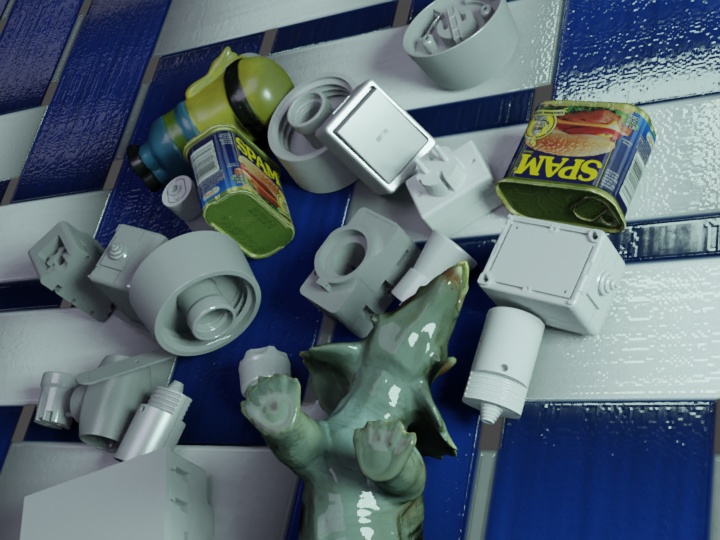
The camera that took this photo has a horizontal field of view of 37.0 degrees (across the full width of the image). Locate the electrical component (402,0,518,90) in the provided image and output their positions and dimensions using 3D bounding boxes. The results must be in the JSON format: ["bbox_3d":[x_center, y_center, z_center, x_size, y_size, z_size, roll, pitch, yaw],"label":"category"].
[{"bbox_3d":[0.090,-0.211,0.958,0.099,0.064,0.099,-17,53,24],"label":"electrical component"}]

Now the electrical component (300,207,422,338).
[{"bbox_3d":[0.000,0.000,0.885,0.050,0.056,0.089,30,80,42],"label":"electrical component"}]

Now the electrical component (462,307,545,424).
[{"bbox_3d":[0.103,0.072,0.777,0.043,0.043,0.081,3,63,35],"label":"electrical component"}]

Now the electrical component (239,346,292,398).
[{"bbox_3d":[-0.076,0.097,0.881,0.043,0.043,0.062,-24,52,19],"label":"electrical component"}]

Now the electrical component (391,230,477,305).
[{"bbox_3d":[0.056,0.006,0.854,0.065,0.044,0.044,-51,47,1],"label":"electrical component"}]

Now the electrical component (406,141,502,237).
[{"bbox_3d":[0.070,-0.074,0.872,0.066,0.077,0.047,-32,48,13],"label":"electrical component"}]

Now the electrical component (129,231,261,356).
[{"bbox_3d":[-0.137,0.027,0.929,0.108,0.108,0.060,-41,53,5],"label":"electrical component"}]

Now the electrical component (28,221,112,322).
[{"bbox_3d":[-0.271,0.000,1.045,0.050,0.089,0.055,-42,47,3],"label":"electrical component"}]

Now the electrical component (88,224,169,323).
[{"bbox_3d":[-0.195,0.005,0.981,0.061,0.096,0.061,15,65,27],"label":"electrical component"}]

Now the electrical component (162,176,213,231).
[{"bbox_3d":[-0.157,-0.060,1.024,0.044,0.065,0.044,-17,53,24],"label":"electrical component"}]

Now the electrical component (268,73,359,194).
[{"bbox_3d":[-0.035,-0.132,0.992,0.108,0.060,0.108,-17,53,24],"label":"electrical component"}]

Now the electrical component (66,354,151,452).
[{"bbox_3d":[-0.233,0.121,0.970,0.079,0.044,0.077,-7,57,31],"label":"electrical component"}]

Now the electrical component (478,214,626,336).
[{"bbox_3d":[0.146,0.006,0.778,0.096,0.061,0.061,14,70,39],"label":"electrical component"}]

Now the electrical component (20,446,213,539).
[{"bbox_3d":[-0.199,0.214,0.873,0.150,0.062,0.089,-22,51,21],"label":"electrical component"}]

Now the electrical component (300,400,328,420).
[{"bbox_3d":[-0.043,0.127,0.839,0.062,0.048,0.048,-12,55,35],"label":"electrical component"}]

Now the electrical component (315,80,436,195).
[{"bbox_3d":[0.019,-0.108,0.920,0.061,0.096,0.061,-48,10,-6],"label":"electrical component"}]

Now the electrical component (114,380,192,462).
[{"bbox_3d":[-0.173,0.133,0.923,0.043,0.043,0.081,9,66,38],"label":"electrical component"}]

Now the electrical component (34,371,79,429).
[{"bbox_3d":[-0.282,0.122,1.007,0.040,0.040,0.046,-5,64,32],"label":"electrical component"}]
